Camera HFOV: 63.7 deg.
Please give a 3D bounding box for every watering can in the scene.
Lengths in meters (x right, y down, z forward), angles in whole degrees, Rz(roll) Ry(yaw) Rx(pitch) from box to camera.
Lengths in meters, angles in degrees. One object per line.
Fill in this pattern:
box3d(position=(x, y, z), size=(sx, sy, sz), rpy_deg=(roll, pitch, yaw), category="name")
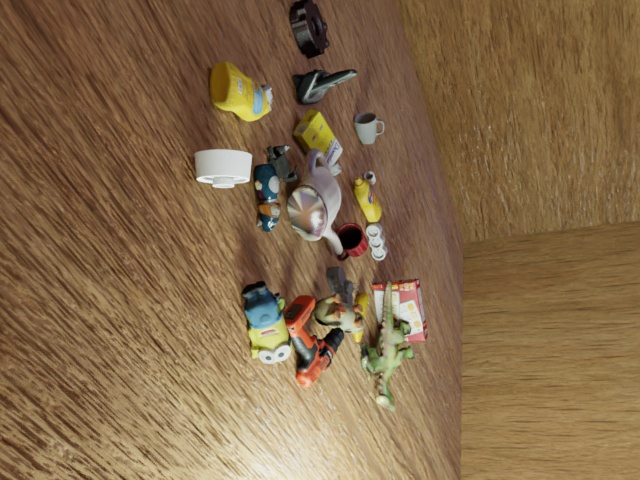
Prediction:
box3d(position=(0.004, -0.070, 1.392), size=(0.229, 0.104, 0.341), rpy_deg=(-56, 138, -57), category="watering can")

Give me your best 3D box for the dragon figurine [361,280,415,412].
box3d(position=(0.208, 0.355, 1.708), size=(0.244, 0.121, 0.410), rpy_deg=(-10, 90, -59), category="dragon figurine")
